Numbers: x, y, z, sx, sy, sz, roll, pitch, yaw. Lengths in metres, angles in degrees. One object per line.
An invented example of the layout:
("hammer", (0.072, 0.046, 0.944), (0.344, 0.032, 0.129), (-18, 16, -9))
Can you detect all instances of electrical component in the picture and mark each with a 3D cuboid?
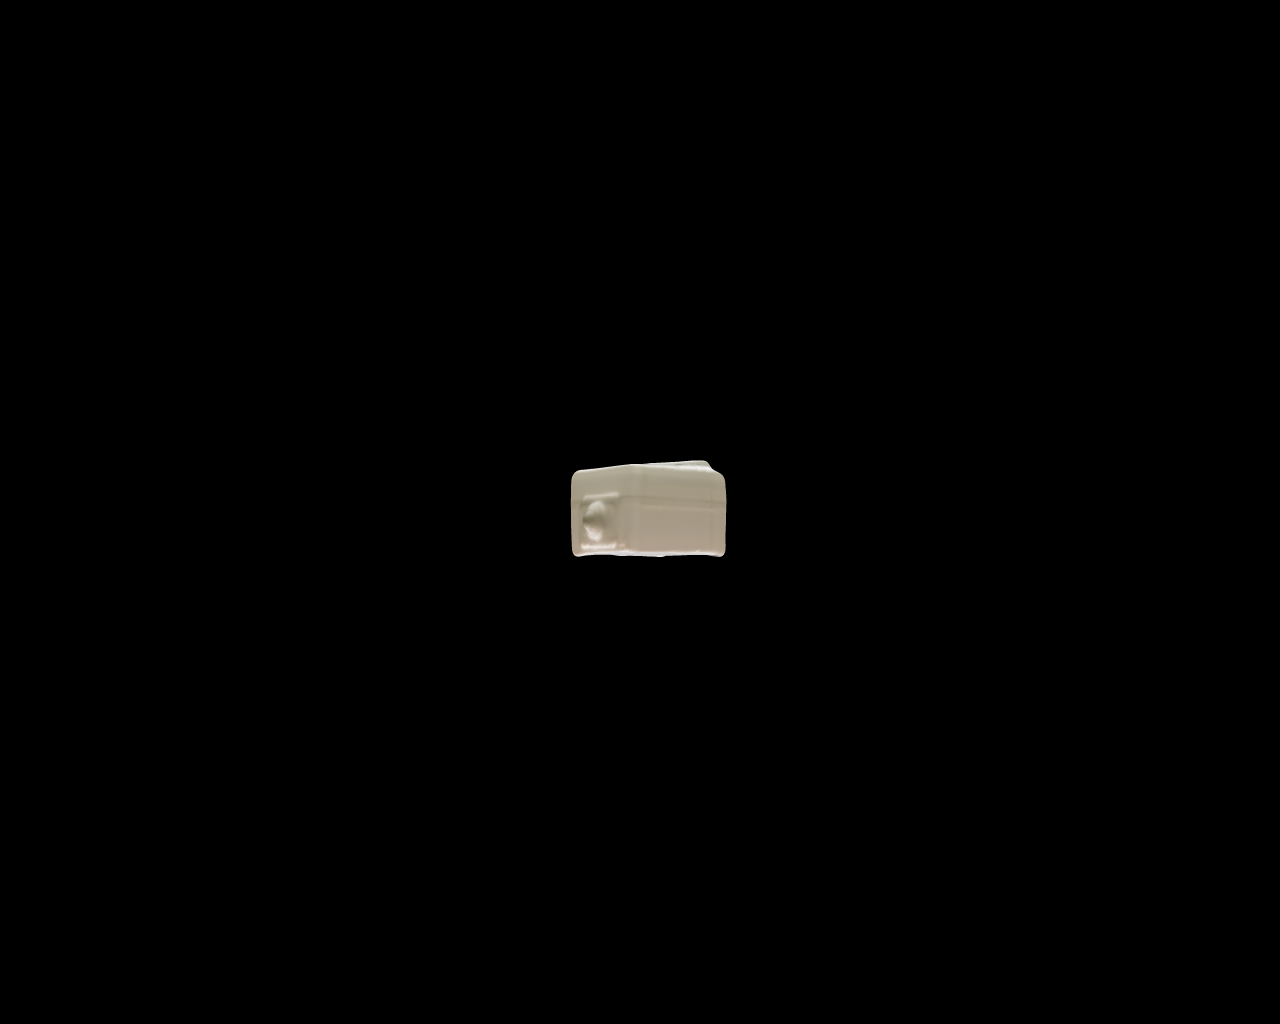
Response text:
("electrical component", (0.001, -0.003, 0.650), (0.096, 0.061, 0.061), (4, -6, -43))
